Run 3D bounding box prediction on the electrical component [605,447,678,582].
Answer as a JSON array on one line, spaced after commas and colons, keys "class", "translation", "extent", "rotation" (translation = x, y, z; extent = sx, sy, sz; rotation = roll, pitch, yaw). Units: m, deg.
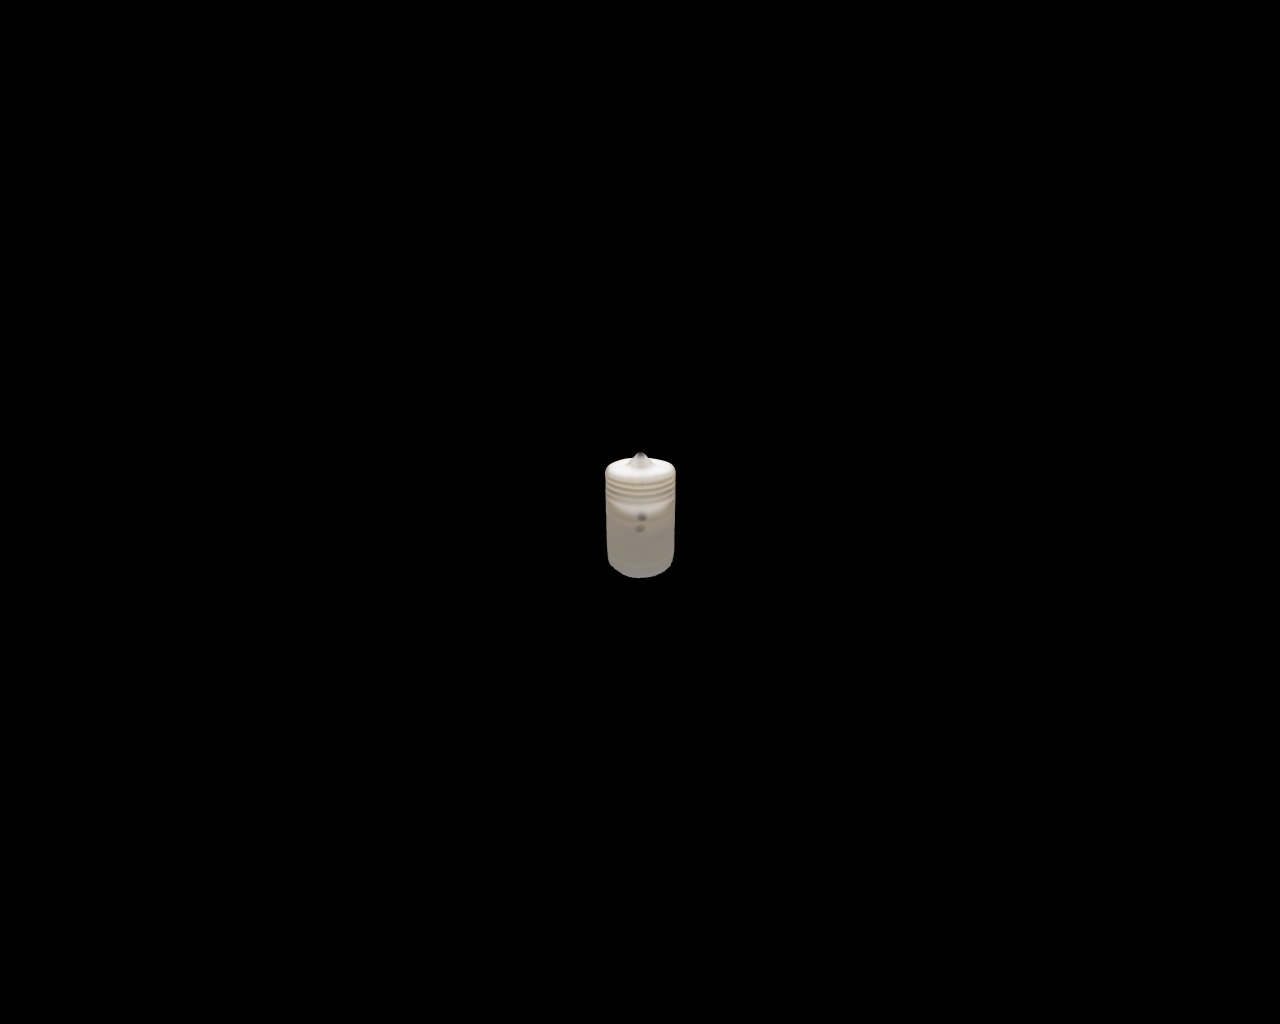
[{"class": "electrical component", "translation": [0.001, -0.003, 0.650], "extent": [0.043, 0.080, 0.043], "rotation": [0, 34, 0]}]
